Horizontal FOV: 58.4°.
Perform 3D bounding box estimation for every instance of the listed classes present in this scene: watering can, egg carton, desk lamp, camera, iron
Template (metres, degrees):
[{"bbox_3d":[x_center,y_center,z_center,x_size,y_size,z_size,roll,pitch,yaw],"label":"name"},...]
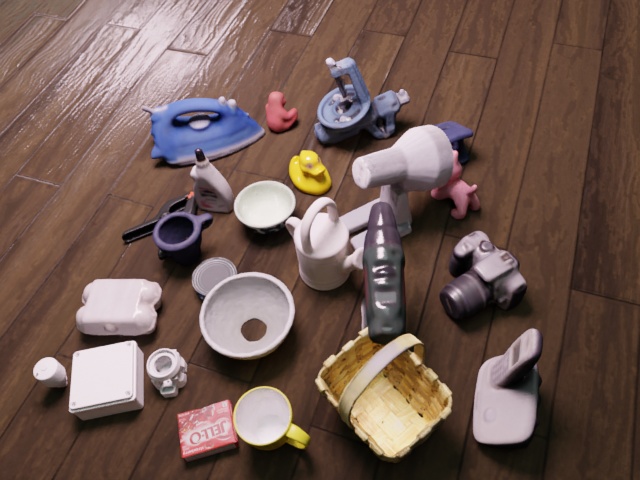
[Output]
[{"bbox_3d":[0.011,0.002,1.026,0.172,0.194,0.101,11,56,13],"label":"watering can"},{"bbox_3d":[-0.366,0.125,1.048,0.150,0.069,0.107,-1,55,4],"label":"egg carton"},{"bbox_3d":[0.138,-0.098,1.073,0.203,0.214,0.117,-26,57,-13],"label":"desk lamp"},{"bbox_3d":[0.273,0.067,1.014,0.137,0.101,0.143,-28,57,-14],"label":"camera"},{"bbox_3d":[-0.259,-0.263,1.269,0.258,0.141,0.118,-12,55,-4],"label":"iron"}]

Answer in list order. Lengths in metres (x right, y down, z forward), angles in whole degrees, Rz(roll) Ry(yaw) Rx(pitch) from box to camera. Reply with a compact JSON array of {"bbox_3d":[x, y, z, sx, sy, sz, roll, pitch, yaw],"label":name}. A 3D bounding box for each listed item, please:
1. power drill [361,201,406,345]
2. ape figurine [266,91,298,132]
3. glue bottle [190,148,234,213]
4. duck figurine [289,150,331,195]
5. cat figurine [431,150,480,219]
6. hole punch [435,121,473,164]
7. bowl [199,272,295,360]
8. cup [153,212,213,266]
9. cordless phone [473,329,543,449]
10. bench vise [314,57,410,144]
[{"bbox_3d":[0.104,0.081,0.952,0.075,0.209,0.229,-3,55,3],"label":"power drill"},{"bbox_3d":[-0.094,-0.300,1.311,0.077,0.092,0.076,34,64,25],"label":"ape figurine"},{"bbox_3d":[-0.224,-0.121,1.146,0.078,0.173,0.037,4,55,8],"label":"glue bottle"},{"bbox_3d":[-0.024,-0.154,1.205,0.078,0.086,0.104,-39,60,-21],"label":"duck figurine"},{"bbox_3d":[0.264,-0.122,1.138,0.067,0.118,0.127,-33,58,-17],"label":"cat figurine"},{"bbox_3d":[0.257,-0.212,1.219,0.109,0.091,0.101,-22,56,-10],"label":"hole punch"},{"bbox_3d":[-0.123,0.144,1.010,0.167,0.075,0.167,-2,55,4],"label":"bowl"},{"bbox_3d":[-0.255,0.000,1.112,0.118,0.095,0.091,-30,57,-15],"label":"cup"},{"bbox_3d":[0.288,0.222,0.851,0.094,0.185,0.147,7,56,10],"label":"cordless phone"},{"bbox_3d":[0.082,-0.313,1.227,0.207,0.220,0.121,-26,56,-13],"label":"bench vise"}]
